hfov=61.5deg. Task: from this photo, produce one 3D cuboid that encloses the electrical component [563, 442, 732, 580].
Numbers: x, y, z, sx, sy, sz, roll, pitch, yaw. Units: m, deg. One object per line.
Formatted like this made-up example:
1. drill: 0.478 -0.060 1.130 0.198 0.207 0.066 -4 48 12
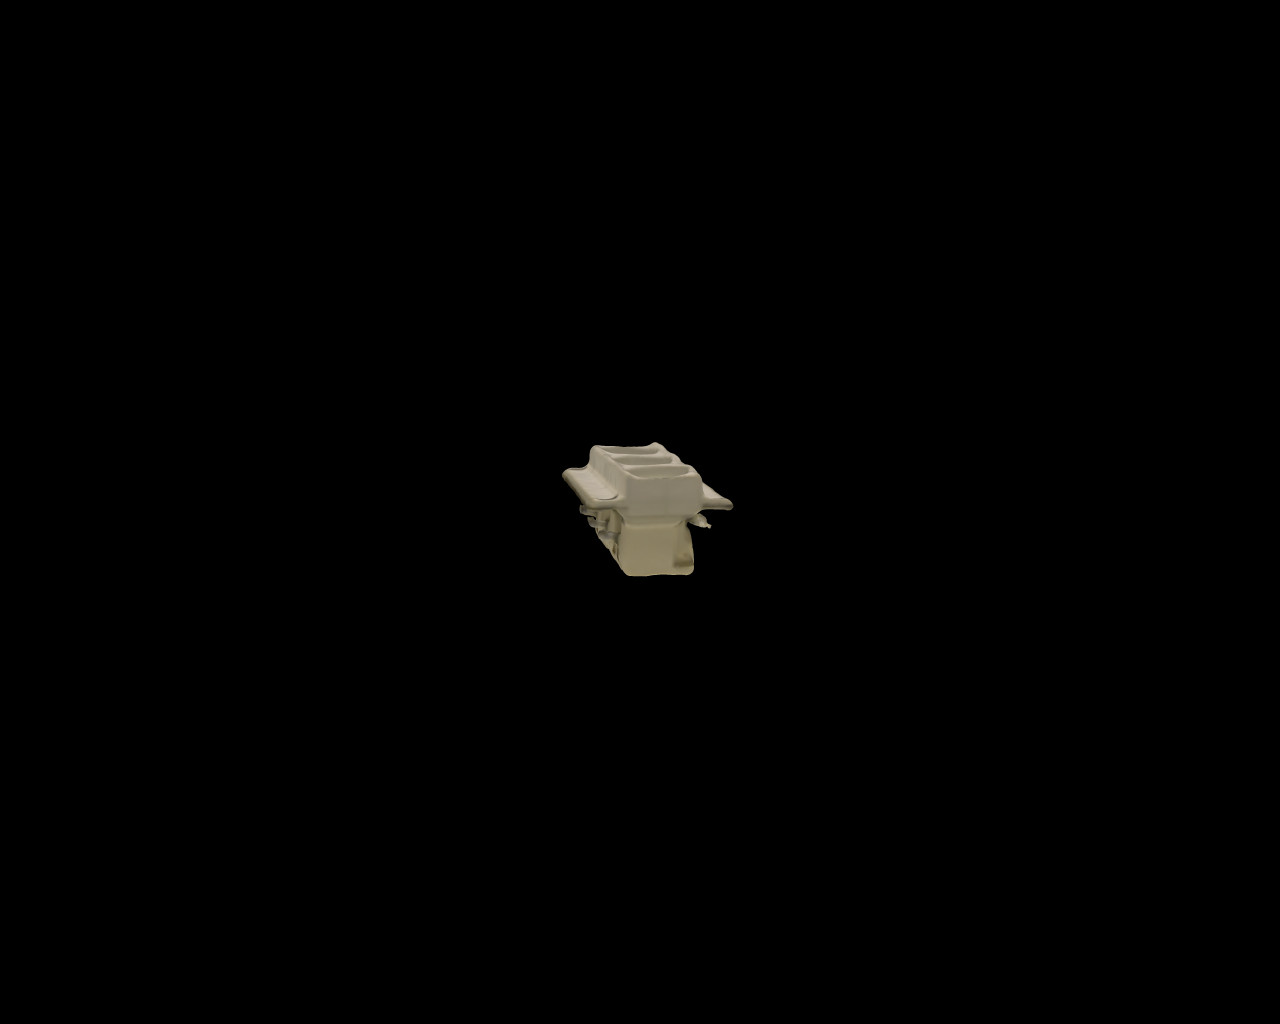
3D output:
1. electrical component: 0.001 -0.003 0.650 0.079 0.063 0.121 -2 12 -11
